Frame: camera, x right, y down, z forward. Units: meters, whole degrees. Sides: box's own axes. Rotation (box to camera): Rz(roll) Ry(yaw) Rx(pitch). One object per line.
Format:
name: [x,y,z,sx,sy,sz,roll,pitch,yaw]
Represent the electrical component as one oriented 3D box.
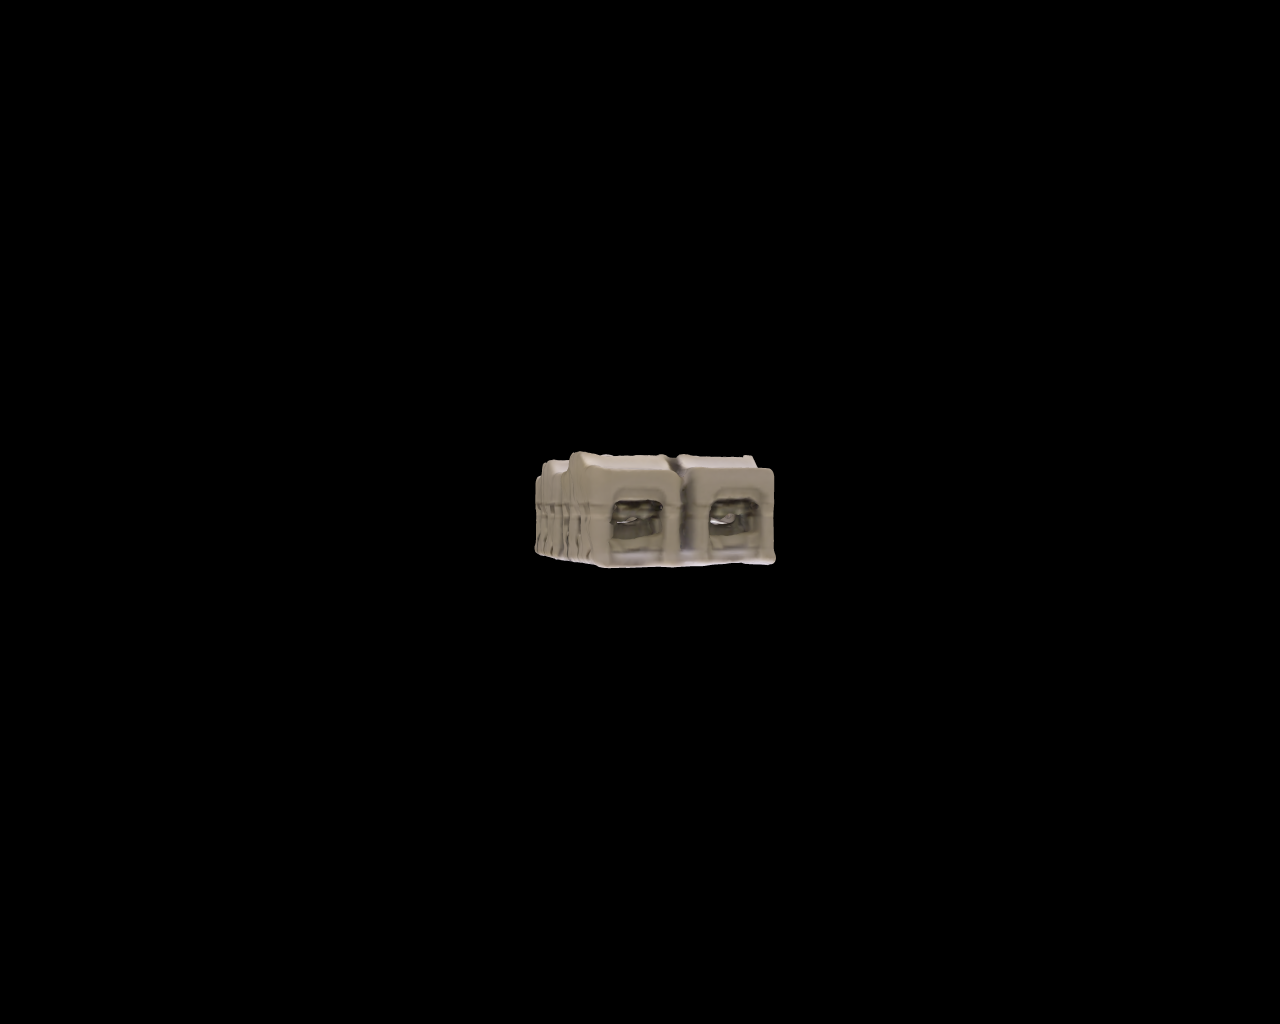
electrical component: [0.001,-0.003,0.650,0.105,0.060,0.186,0,0,-15]
